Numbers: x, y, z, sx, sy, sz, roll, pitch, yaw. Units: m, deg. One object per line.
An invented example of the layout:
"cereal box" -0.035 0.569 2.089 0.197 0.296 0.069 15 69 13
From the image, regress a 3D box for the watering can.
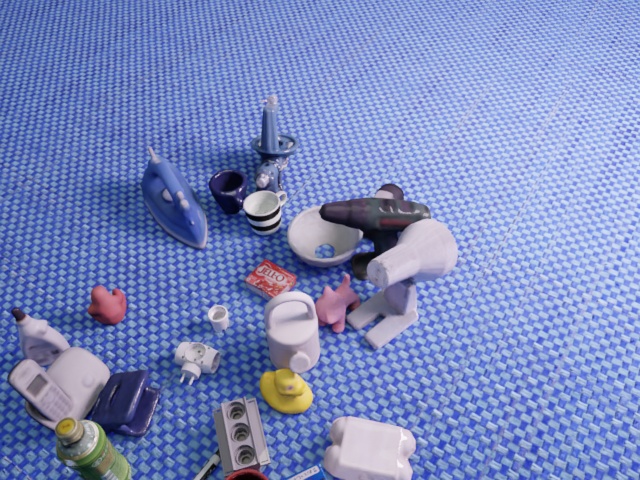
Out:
"watering can" -0.049 0.167 1.066 0.101 0.194 0.172 -28 54 -20

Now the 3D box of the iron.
"iron" -0.340 -0.103 1.344 0.119 0.141 0.257 -28 54 -20

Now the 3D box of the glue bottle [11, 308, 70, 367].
"glue bottle" -0.540 0.180 1.086 0.078 0.173 0.037 -14 50 -9

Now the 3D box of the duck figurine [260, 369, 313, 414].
"duck figurine" -0.065 0.266 1.053 0.104 0.086 0.078 21 53 19

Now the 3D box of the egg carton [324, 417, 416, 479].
"egg carton" 0.085 0.364 0.975 0.150 0.069 0.107 8 50 9

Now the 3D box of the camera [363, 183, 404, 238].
"camera" 0.163 -0.070 1.326 0.143 0.101 0.137 16 52 16

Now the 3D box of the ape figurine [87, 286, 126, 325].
"ape figurine" -0.443 0.128 1.181 0.078 0.092 0.076 -23 52 -17

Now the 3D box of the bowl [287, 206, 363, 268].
"bowl" 0.012 0.005 1.283 0.167 0.075 0.167 -1 49 1

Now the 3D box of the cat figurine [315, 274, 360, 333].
"cat figurine" 0.031 0.125 1.150 0.067 0.118 0.128 21 53 20

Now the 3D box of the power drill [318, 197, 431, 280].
"power drill" 0.114 -0.008 1.203 0.229 0.209 0.075 -7 49 -4

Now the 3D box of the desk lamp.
"desk lamp" 0.159 0.081 1.121 0.204 0.214 0.117 -34 56 -24

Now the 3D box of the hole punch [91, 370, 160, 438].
"hole punch" -0.358 0.294 1.036 0.101 0.091 0.108 5 50 7

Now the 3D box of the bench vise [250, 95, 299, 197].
"bench vise" -0.108 -0.224 1.389 0.121 0.220 0.207 -6 49 -3

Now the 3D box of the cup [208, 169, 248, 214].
"cup" -0.208 -0.100 1.368 0.092 0.095 0.117 -25 53 -18

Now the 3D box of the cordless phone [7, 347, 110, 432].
"cordless phone" -0.466 0.245 1.020 0.094 0.185 0.148 14 51 14
